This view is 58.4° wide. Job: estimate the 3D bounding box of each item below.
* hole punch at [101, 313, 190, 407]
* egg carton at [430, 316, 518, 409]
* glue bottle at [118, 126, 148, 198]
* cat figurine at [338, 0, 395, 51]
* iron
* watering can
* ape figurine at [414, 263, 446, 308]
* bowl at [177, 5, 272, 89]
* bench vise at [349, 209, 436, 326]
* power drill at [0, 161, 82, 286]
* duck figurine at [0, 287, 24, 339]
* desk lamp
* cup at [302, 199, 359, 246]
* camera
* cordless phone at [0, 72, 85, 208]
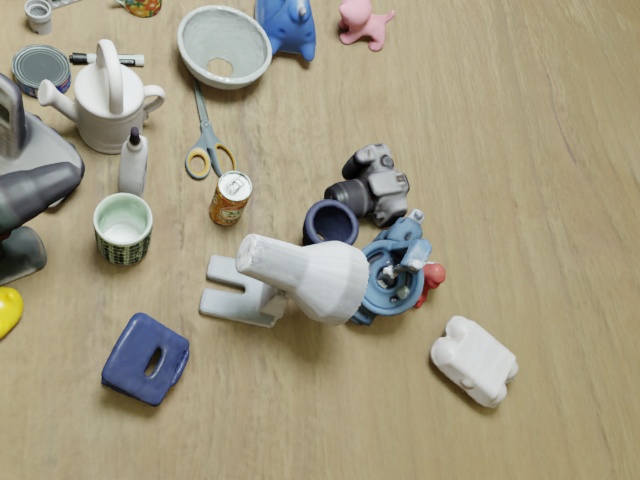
[{"bbox_3d":[-0.239,0.167,0.799,0.101,0.091,0.109,26,63,-8],"label":"hole punch"},{"bbox_3d":[0.261,0.207,0.972,0.150,0.069,0.107,39,62,-1],"label":"egg carton"},{"bbox_3d":[-0.277,-0.121,0.854,0.037,0.173,0.078,11,66,-15],"label":"glue bottle"},{"bbox_3d":[0.088,-0.449,1.146,0.128,0.117,0.067,4,68,-18],"label":"cat figurine"},{"bbox_3d":[-0.058,-0.477,1.092,0.119,0.141,0.258,1,69,-19],"label":"iron"},{"bbox_3d":[-0.324,-0.216,0.863,0.173,0.193,0.101,-34,83,-27],"label":"watering can"},{"bbox_3d":[0.184,0.068,0.988,0.078,0.092,0.076,-16,75,-24],"label":"ape figurine"},{"bbox_3d":[-0.175,-0.332,1.030,0.168,0.074,0.167,7,67,-17],"label":"bowl"},{"bbox_3d":[0.119,0.021,0.911,0.122,0.219,0.207,16,65,-12],"label":"bench vise"},{"bbox_3d":[-0.418,-0.013,0.740,0.230,0.208,0.075,-27,80,-26],"label":"power drill"},{"bbox_3d":[-0.450,0.094,0.755,0.105,0.086,0.077,-30,81,-27],"label":"duck figurine"},{"bbox_3d":[-0.057,0.061,0.836,0.203,0.213,0.118,13,65,-14],"label":"desk lamp"},{"bbox_3d":[0.009,0.003,0.950,0.092,0.094,0.118,3,68,-18],"label":"cup"},{"bbox_3d":[0.077,-0.095,1.010,0.137,0.100,0.143,-12,74,-23],"label":"camera"},{"bbox_3d":[-0.408,-0.141,0.808,0.147,0.184,0.094,36,62,-3],"label":"cordless phone"}]
